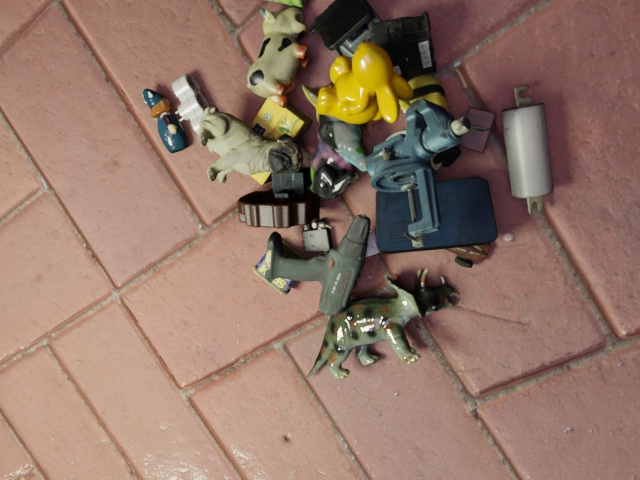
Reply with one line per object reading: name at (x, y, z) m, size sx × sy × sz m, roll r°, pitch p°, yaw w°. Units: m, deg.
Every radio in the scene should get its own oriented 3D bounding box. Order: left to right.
radio at (0.222, -0.047, 1.060) m, size 0.230 × 0.073 × 0.131 m, roll -6°, pitch 85°, yaw 7°

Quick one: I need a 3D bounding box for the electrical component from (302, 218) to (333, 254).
electrical component at (-0.003, -0.002, 1.199) m, size 0.078 × 0.045 × 0.102 m, roll 0°, pitch 104°, yaw 16°

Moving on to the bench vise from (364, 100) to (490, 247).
bench vise at (0.177, -0.110, 0.938) m, size 0.224 × 0.128 × 0.240 m, roll -15°, pitch 72°, yaw 36°

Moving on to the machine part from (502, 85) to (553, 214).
machine part at (0.393, -0.168, 1.017) m, size 0.079 × 0.079 × 0.243 m, roll -7°, pitch 103°, yaw 19°

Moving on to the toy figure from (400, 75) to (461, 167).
toy figure at (0.218, -0.232, 1.034) m, size 0.089 × 0.082 × 0.180 m, roll -28°, pitch 69°, yaw 11°

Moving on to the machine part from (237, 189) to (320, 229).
machine part at (-0.086, -0.067, 1.144) m, size 0.180 × 0.179 × 0.056 m, roll 4°, pitch 107°, yaw 16°

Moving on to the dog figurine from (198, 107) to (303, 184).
dog figurine at (-0.138, -0.205, 1.098) m, size 0.191 × 0.121 × 0.172 m, roll -13°, pitch 102°, yaw 7°

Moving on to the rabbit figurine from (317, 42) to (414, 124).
rabbit figurine at (0.084, -0.278, 0.974) m, size 0.162 × 0.173 × 0.122 m, roll 35°, pitch 67°, yaw 1°

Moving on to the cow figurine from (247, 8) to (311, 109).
cow figurine at (-0.086, -0.381, 1.089) m, size 0.127 × 0.085 × 0.195 m, roll 25°, pitch 83°, yaw 5°

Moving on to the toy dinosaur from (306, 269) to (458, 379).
toy dinosaur at (0.100, 0.189, 1.185) m, size 0.405 × 0.131 × 0.192 m, roll -21°, pitch 85°, yaw 25°

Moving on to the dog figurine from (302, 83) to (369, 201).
dog figurine at (0.019, -0.213, 1.106) m, size 0.191 × 0.108 × 0.219 m, roll -36°, pitch 87°, yaw 17°

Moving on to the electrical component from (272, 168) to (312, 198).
electrical component at (-0.066, -0.123, 1.148) m, size 0.075 × 0.119 × 0.047 m, roll 2°, pitch 105°, yaw 19°

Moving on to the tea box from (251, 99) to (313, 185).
tea box at (-0.105, -0.215, 1.163) m, size 0.098 × 0.068 × 0.169 m, roll 37°, pitch 112°, yaw 5°

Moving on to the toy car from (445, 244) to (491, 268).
toy car at (0.253, -0.012, 1.115) m, size 0.202 × 0.053 × 0.089 m, roll 27°, pitch 107°, yaw 10°

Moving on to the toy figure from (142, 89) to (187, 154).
toy figure at (-0.356, -0.275, 1.230) m, size 0.064 × 0.058 × 0.154 m, roll -18°, pitch 100°, yaw 35°

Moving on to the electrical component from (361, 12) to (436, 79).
electrical component at (0.148, -0.360, 1.019) m, size 0.134 × 0.114 × 0.058 m, roll -7°, pitch 64°, yaw 14°

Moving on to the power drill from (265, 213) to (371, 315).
power drill at (-0.008, 0.037, 1.144) m, size 0.207 × 0.086 × 0.231 m, roll 10°, pitch 108°, yaw 4°

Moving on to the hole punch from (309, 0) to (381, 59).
hole punch at (0.063, -0.416, 1.058) m, size 0.142 × 0.092 × 0.116 m, roll -37°, pitch 54°, yaw 24°
